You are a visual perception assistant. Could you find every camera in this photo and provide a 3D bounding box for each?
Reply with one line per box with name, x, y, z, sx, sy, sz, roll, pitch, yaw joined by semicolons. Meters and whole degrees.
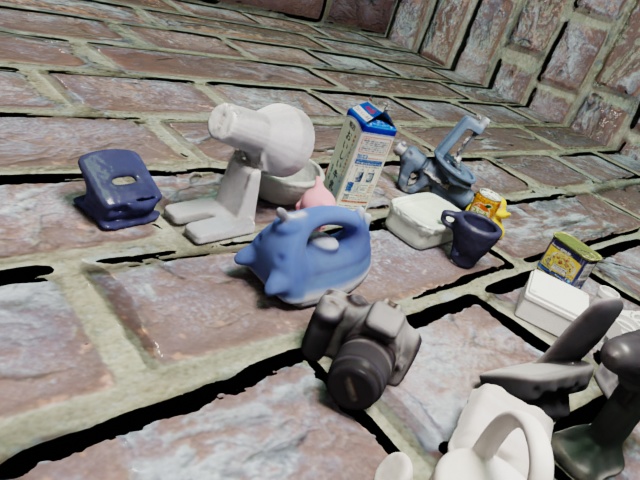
camera;0.046;0.131;0.704;0.143;0.101;0.137;25;28;10

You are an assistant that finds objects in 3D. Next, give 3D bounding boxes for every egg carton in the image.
egg carton;0.206;0.234;0.655;0.107;0.069;0.151;28;29;15

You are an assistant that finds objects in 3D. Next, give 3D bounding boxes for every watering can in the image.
watering can;0.132;0.228;0.485;0.173;0.194;0.100;4;31;-26

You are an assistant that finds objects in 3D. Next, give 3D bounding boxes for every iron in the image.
iron;0.008;0.003;0.864;0.259;0.141;0.118;-10;40;-43

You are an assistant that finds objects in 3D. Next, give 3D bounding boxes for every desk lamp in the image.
desk lamp;-0.122;-0.118;0.920;0.117;0.213;0.204;36;32;28

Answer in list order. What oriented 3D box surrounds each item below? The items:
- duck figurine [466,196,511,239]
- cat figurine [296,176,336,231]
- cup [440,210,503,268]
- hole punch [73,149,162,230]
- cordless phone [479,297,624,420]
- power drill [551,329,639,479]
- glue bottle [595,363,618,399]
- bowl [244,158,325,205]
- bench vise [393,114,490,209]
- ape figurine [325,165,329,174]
duck figurine;0.377;-0.062;1.274;0.078;0.086;0.104;-8;38;-41
cat figurine;-0.008;-0.059;0.991;0.067;0.118;0.128;17;28;-5
cup;0.273;-0.001;1.089;0.117;0.095;0.092;24;28;9
hole punch;-0.301;-0.079;0.868;0.100;0.091;0.109;34;31;26
cordless phone;0.309;0.146;0.753;0.148;0.185;0.094;-3;35;-36
power drill;0.364;0.191;0.683;0.230;0.208;0.075;-2;34;-35
glue bottle;0.471;0.163;0.839;0.037;0.173;0.078;15;28;-7
bowl;-0.079;-0.114;1.090;0.167;0.075;0.167;15;28;-8
bench vise;0.281;-0.192;1.302;0.208;0.220;0.121;12;29;-14
ape figurine;0.051;-0.160;1.235;0.076;0.092;0.077;2;33;-30
